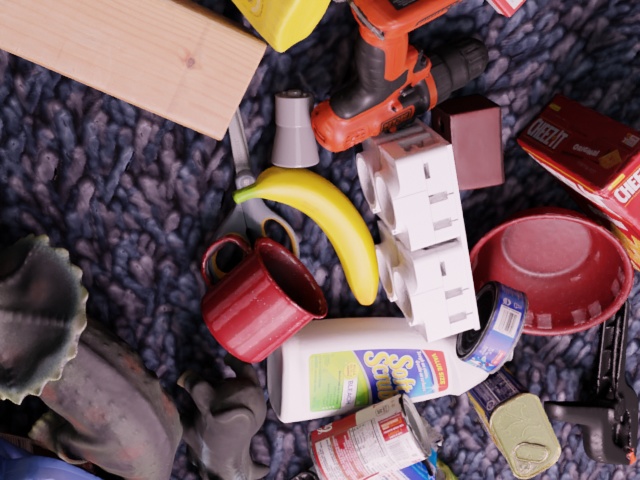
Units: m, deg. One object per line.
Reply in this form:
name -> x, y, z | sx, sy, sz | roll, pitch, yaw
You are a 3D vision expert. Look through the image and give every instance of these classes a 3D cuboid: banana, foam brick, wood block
banana -> 0.004, -0.014, 1.002 | 0.070, 0.037, 0.197 | -44, 122, 9
foam brick -> 0.138, -0.092, 1.003 | 0.051, 0.053, 0.078 | -12, 114, -12
wood block -> -0.161, -0.168, 0.861 | 0.205, 0.090, 0.091 | 22, 103, -23

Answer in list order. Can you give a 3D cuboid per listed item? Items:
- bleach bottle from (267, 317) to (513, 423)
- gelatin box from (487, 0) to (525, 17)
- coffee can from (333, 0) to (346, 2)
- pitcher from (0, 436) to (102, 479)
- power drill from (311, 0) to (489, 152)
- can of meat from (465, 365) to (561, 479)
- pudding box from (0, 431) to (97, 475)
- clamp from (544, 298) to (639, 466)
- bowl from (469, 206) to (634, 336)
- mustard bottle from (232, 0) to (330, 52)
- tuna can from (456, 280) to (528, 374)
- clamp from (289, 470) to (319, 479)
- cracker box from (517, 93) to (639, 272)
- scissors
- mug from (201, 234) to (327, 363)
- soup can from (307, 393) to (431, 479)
bleach bottle -> 0.075, 0.116, 1.067 | 0.250, 0.068, 0.102 | -6, 114, -17
gelatin box -> 0.173, -0.258, 0.956 | 0.073, 0.030, 0.089 | 41, 96, -25
coffee can -> 0.010, -0.279, 0.857 | 0.103, 0.103, 0.140 | -40, 117, 2
pitcher -> -0.225, 0.271, 0.959 | 0.242, 0.149, 0.145 | 34, 80, -33
power drill -> 0.081, -0.163, 0.894 | 0.184, 0.057, 0.188 | -30, 158, -19
can of meat -> 0.198, 0.185, 1.119 | 0.057, 0.084, 0.102 | -30, 117, -3
pudding box -> -0.284, 0.237, 1.022 | 0.113, 0.039, 0.090 | 23, 104, -24
clamp -> 0.301, 0.182, 1.146 | 0.164, 0.036, 0.210 | -45, 131, -31
bowl -> 0.224, 0.020, 1.053 | 0.162, 0.055, 0.162 | 5, 132, 6
mustard bottle -> -0.072, -0.243, 0.836 | 0.058, 0.096, 0.192 | -38, 80, -24
tuna can -> 0.164, 0.083, 1.024 | 0.033, 0.086, 0.086 | 24, 104, -8
clamp -> -0.066, 0.273, 1.051 | 0.120, 0.172, 0.039 | -23, 80, -22
cracker box -> 0.304, -0.030, 1.015 | 0.213, 0.164, 0.072 | 40, 94, -27
scissors -> -0.083, -0.040, 0.979 | 0.096, 0.016, 0.201 | -28, 117, -4
mug -> -0.062, 0.049, 0.970 | 0.082, 0.093, 0.117 | -41, 92, 17
soup can -> 0.048, 0.198, 1.032 | 0.102, 0.068, 0.068 | -25, 118, 11
